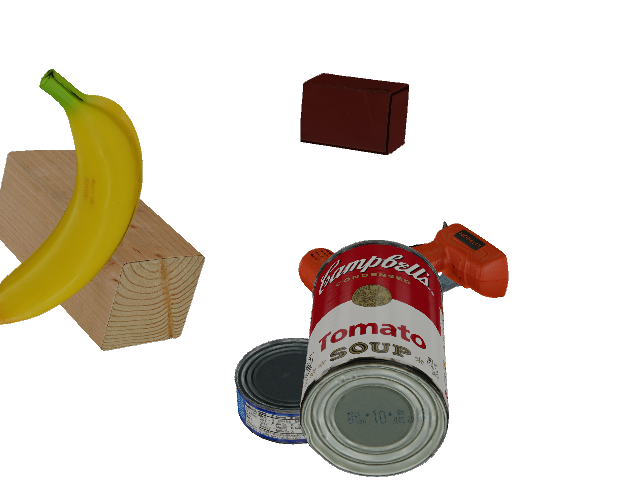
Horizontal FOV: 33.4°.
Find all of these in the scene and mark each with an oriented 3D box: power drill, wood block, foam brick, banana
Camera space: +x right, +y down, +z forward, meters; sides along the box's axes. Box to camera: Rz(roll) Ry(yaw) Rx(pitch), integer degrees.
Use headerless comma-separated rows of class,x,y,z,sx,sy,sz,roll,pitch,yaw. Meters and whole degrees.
power drill,0.092,0.043,1.075,0.187,0.057,0.185,-11,28,-23
wood block,-0.210,0.002,0.989,0.090,0.091,0.206,-6,34,-45
foam brick,0.028,-0.105,0.879,0.078,0.051,0.053,11,20,19
banana,-0.147,-0.015,0.628,0.069,0.198,0.037,19,37,-10

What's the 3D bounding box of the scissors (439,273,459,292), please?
scissors,0.139,0.039,1.275,0.201,0.016,0.096,-10,40,-36

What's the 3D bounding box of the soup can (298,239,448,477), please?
soup can,0.026,0.054,0.511,0.068,0.068,0.102,0,31,4

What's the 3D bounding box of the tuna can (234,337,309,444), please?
tuna can,-0.019,0.110,0.785,0.086,0.034,0.086,-1,31,0
